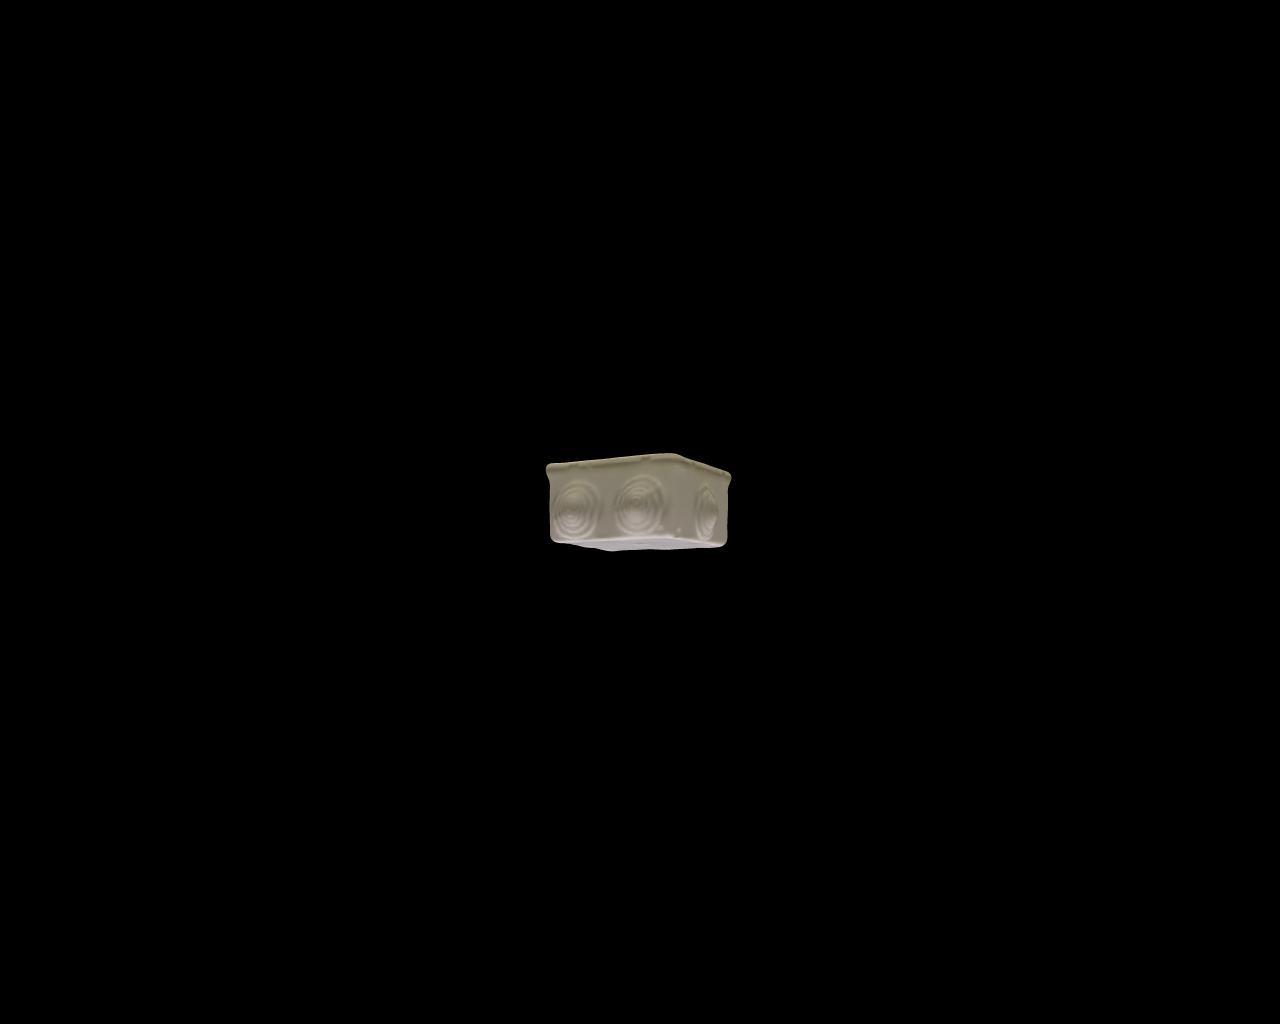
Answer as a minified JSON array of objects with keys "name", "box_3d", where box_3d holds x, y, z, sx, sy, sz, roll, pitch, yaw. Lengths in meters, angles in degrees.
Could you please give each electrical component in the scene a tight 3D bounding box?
[{"name":"electrical component","box_3d":[0.001,-0.003,0.650,0.100,0.048,0.100,-3,-7,26]}]
